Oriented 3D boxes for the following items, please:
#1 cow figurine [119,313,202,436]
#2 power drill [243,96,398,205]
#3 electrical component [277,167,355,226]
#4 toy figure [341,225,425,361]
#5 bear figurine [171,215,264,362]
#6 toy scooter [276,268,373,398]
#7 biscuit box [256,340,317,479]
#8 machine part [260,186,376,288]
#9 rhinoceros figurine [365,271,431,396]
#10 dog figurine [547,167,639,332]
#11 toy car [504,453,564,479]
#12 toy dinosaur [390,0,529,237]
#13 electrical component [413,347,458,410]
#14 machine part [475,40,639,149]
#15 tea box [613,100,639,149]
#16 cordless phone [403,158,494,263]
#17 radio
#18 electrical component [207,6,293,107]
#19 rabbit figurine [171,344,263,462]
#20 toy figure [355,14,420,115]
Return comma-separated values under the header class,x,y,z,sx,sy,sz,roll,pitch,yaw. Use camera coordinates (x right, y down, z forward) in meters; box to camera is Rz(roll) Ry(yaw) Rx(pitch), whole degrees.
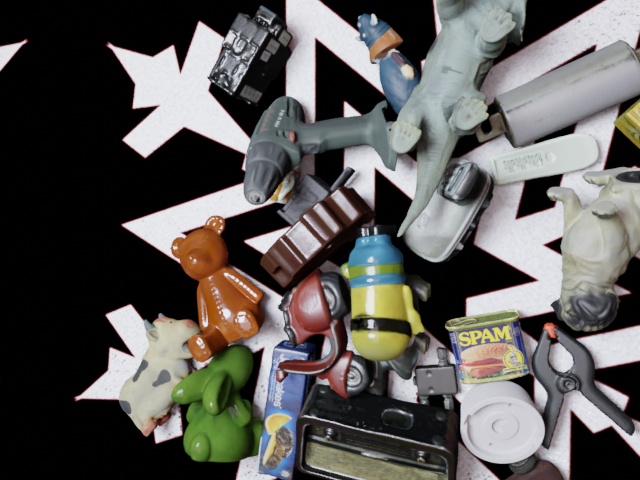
class,x,y,z,sx,sy,sz,roll,pitch,yaw
cow figurine,-0.260,0.208,0.883,0.127,0.085,0.195,40,102,5
power drill,0.002,-0.127,0.751,0.207,0.232,0.085,-9,130,5
electrical component,-0.003,-0.071,0.805,0.048,0.075,0.119,40,105,10
toy figure,0.075,0.069,0.715,0.082,0.089,0.180,-13,82,60
bear figurine,-0.165,0.067,0.829,0.120,0.132,0.195,-26,91,10
toy scooter,-0.011,0.138,0.758,0.135,0.075,0.183,-17,86,14
biscuit box,-0.050,0.259,0.833,0.059,0.063,0.202,8,93,13
machine part,-0.002,-0.002,0.759,0.179,0.179,0.056,-43,82,13
rhinoceros figurine,0.104,0.134,0.782,0.112,0.073,0.190,10,94,14
dog figurine,0.386,0.014,0.703,0.172,0.121,0.190,-15,115,-3
toy car,0.252,0.379,0.758,0.202,0.053,0.089,-41,92,9
toy dinosaur,0.179,-0.208,0.702,0.131,0.192,0.404,28,108,16
electrical component,0.169,0.205,0.792,0.063,0.021,0.094,-7,90,16
machine part,0.324,-0.188,0.709,0.243,0.079,0.079,-24,85,15
tea box,0.474,-0.127,0.673,0.098,0.068,0.170,-42,80,12
cordless phone,0.170,-0.036,0.701,0.089,0.184,0.146,31,99,8
radio,0.082,0.290,0.768,0.230,0.073,0.130,7,123,14
electrical component,-0.099,-0.275,0.804,0.058,0.115,0.134,35,100,7
rabbit figurine,-0.160,0.244,0.833,0.121,0.159,0.170,4,78,25
toy figure,0.101,-0.256,0.778,0.064,0.058,0.154,-25,88,38
